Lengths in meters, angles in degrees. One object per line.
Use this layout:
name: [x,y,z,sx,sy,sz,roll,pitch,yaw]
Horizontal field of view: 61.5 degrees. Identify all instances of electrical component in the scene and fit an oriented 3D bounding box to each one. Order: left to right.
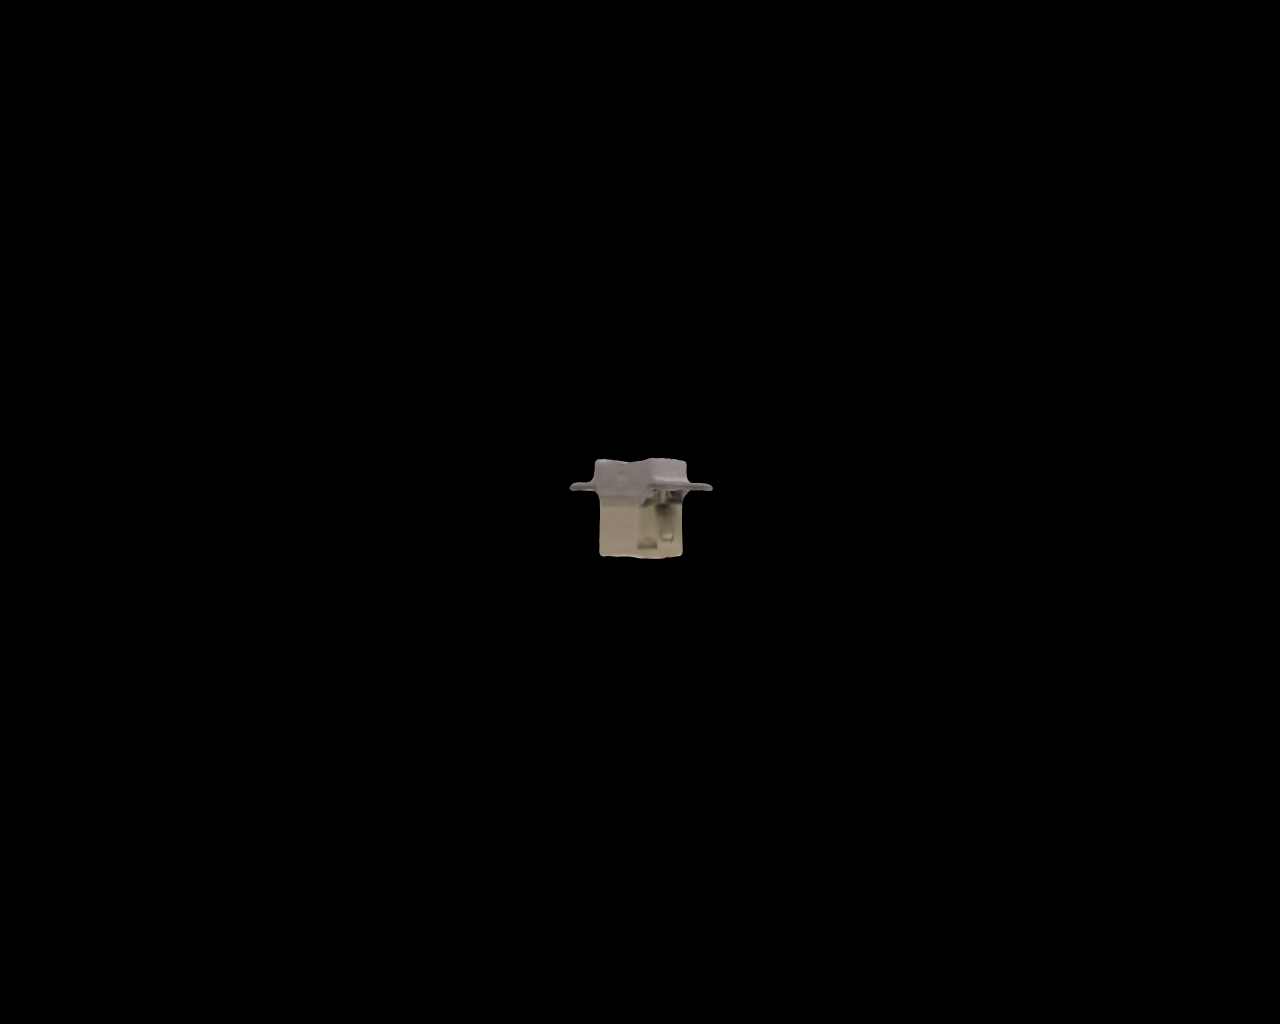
electrical component: [0.001,-0.003,0.650,0.081,0.063,0.042,0,0,37]
